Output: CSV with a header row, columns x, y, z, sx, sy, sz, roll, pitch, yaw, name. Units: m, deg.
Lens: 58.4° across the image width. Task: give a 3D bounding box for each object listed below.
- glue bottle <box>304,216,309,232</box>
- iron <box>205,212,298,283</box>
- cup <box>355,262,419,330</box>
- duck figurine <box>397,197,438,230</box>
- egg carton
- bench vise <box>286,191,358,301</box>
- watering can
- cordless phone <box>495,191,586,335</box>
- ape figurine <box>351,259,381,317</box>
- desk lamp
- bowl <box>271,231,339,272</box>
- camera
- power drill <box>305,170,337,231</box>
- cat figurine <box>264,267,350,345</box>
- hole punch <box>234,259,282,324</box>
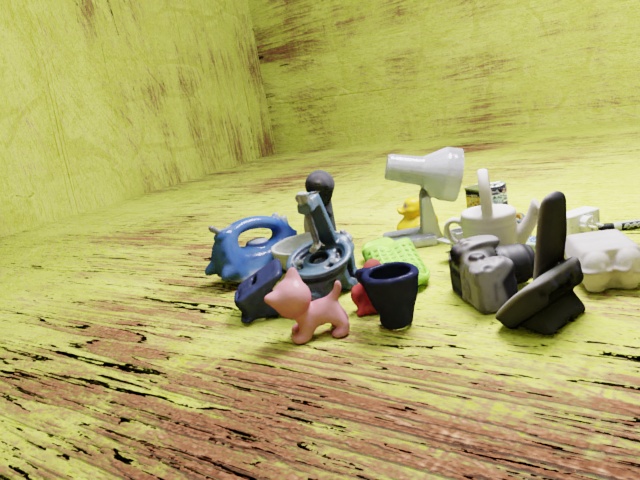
x,y,z,sx,sy,sz,roll,pitch,yaw,name
-0.011,-0.080,1.467,0.078,0.173,0.037,-6,16,16,glue bottle
-0.136,0.005,1.296,0.259,0.141,0.118,-21,18,-35,iron
0.106,0.091,0.915,0.117,0.095,0.092,5,21,45,cup
0.237,-0.063,1.412,0.104,0.086,0.078,-5,16,19,duck figurine
0.467,0.032,0.948,0.107,0.069,0.150,-8,15,9,egg carton
-0.002,0.005,1.057,0.121,0.220,0.207,-8,15,8,bench vise
0.319,-0.037,1.056,0.173,0.194,0.101,-10,15,-1,watering can
0.316,0.030,0.828,0.093,0.185,0.148,5,22,45,cordless phone
0.092,0.077,0.980,0.077,0.092,0.076,4,21,42,ape figurine
0.231,-0.098,1.298,0.203,0.214,0.118,-9,15,5,desk lamp
-0.019,0.037,1.231,0.167,0.075,0.167,-9,15,3,bowl
0.296,0.043,0.955,0.137,0.101,0.143,-12,15,-6,camera
0.013,-0.064,1.325,0.075,0.208,0.229,-10,15,2,power drill
-0.022,0.100,0.919,0.128,0.118,0.067,-11,15,-3,cat figurine
-0.110,0.092,1.058,0.101,0.091,0.108,-11,15,-5,hole punch
